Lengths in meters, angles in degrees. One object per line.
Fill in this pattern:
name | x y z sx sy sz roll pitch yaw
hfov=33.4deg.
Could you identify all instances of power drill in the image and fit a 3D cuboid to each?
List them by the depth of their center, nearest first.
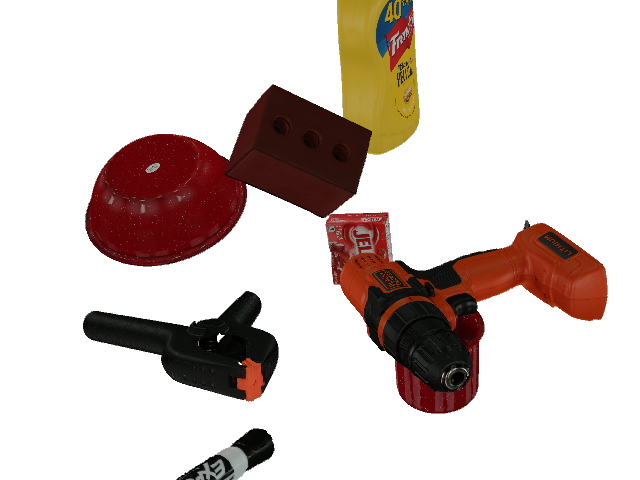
power drill | 0.127 0.047 0.842 0.187 0.057 0.185 -11 28 -17

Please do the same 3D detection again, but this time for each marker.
marker | -0.061 0.124 0.542 0.020 0.020 0.120 0 14 33

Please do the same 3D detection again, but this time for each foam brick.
foam brick | -0.015 -0.059 0.716 0.078 0.053 0.051 23 -25 -16

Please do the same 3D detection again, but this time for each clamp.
clamp | -0.086 0.083 0.891 0.164 0.036 0.210 -10 16 -31

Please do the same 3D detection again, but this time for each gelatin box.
gelatin box | 0.048 0.011 1.292 0.073 0.089 0.030 0 29 14

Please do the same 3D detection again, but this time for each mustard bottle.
mustard bottle | 0.049 -0.177 0.910 0.058 0.192 0.096 11 34 27

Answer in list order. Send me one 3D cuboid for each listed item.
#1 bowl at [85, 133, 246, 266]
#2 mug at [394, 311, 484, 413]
bowl | -0.154 -0.052 1.021 0.162 0.162 0.055 0 -43 12
mug | 0.118 0.108 1.054 0.093 0.081 0.117 7 36 18
